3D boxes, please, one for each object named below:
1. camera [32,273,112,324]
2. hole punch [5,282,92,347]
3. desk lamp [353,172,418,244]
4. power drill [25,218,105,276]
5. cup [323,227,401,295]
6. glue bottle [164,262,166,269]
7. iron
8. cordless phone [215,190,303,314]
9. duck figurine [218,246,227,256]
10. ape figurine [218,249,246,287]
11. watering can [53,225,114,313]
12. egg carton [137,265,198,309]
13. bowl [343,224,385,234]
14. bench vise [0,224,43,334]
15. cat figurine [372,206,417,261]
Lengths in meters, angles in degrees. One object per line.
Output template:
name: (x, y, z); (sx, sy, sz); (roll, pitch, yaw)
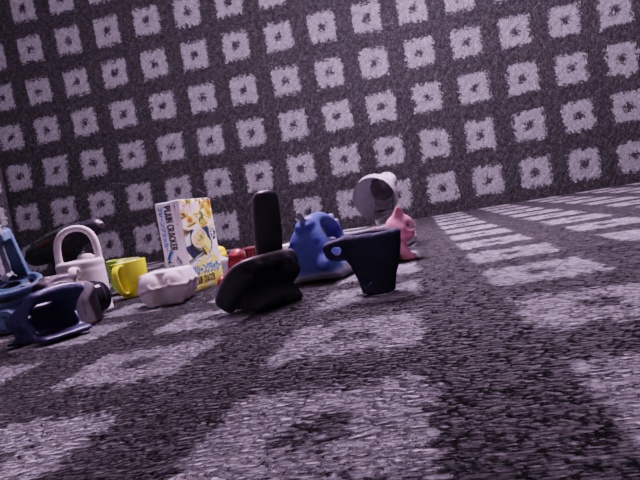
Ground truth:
camera: (-0.469, 0.111, 1.109); (0.142, 0.101, 0.137); (-8, 4, 33)
hole punch: (-0.452, 0.122, 0.943); (0.100, 0.091, 0.109); (-8, 3, 29)
desk lamp: (0.181, -0.082, 1.586); (0.117, 0.213, 0.204); (-8, 3, 24)
power drill: (-0.604, 0.065, 1.394); (0.229, 0.208, 0.076); (-9, 3, 17)
cup: (0.068, 0.036, 0.848); (0.118, 0.095, 0.091); (-10, 3, -4)
glue bottle: (-0.413, 0.037, 1.638); (0.078, 0.173, 0.037); (-12, 4, -30)
iron: (0.011, 0.004, 1.184); (0.118, 0.141, 0.259); (-8, 3, 22)
cordless phone: (-0.105, 0.016, 0.910); (0.093, 0.185, 0.148); (-8, 4, 35)
duck figurine: (-0.280, 0.059, 1.627); (0.077, 0.086, 0.105); (-8, 4, 34)
ape figurine: (-0.156, 0.063, 1.097); (0.077, 0.092, 0.076); (-8, 3, 24)
watering can: (-0.518, 0.065, 1.241); (0.101, 0.194, 0.172); (-12, 4, -32)
egg carton: (-0.316, 0.096, 1.198); (0.107, 0.069, 0.150); (-10, 3, 0)
bowl: (0.111, 0.006, 1.476); (0.167, 0.075, 0.167); (-10, 3, 1)
bench vise: (-0.645, 0.076, 1.197); (0.122, 0.220, 0.207); (-11, 3, -23)
cat figurine: (0.157, -0.011, 1.220); (0.128, 0.118, 0.067); (-12, 4, -38)
